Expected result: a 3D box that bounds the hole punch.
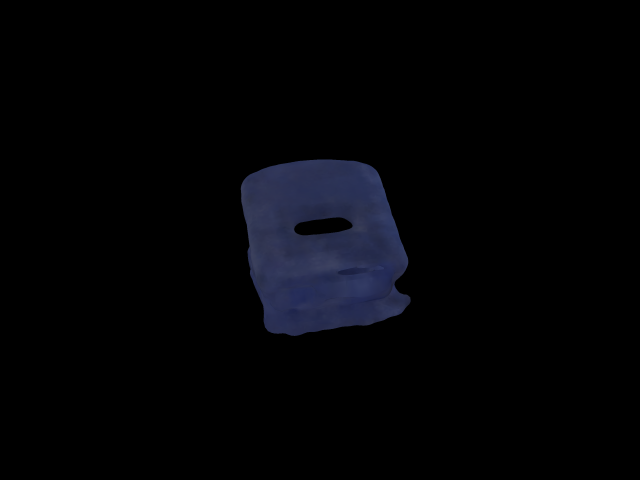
[{"bbox_3d":[0.004,0.001,0.400,0.109,0.091,0.101,-7,31,-12],"label":"hole punch"}]
